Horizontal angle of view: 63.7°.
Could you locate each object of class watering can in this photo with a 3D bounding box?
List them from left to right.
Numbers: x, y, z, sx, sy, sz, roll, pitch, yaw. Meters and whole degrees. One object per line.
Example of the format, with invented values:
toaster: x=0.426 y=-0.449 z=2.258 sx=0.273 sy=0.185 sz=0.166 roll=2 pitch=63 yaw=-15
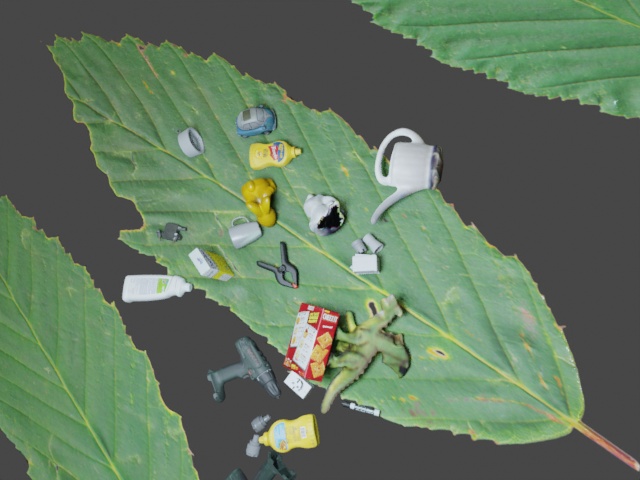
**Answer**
watering can: x=0.288 y=-0.207 z=1.705 sx=0.224 sy=0.103 sz=0.351 roll=7 pitch=77 yaw=16

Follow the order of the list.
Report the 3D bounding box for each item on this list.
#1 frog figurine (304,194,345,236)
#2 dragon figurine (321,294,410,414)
frog figurine: x=0.005 y=-0.089 z=1.770 sx=0.161 sy=0.122 sz=0.137 roll=26 pitch=94 yaw=55
dragon figurine: x=0.157 y=0.362 z=1.600 sx=0.243 sy=0.122 sz=0.411 roll=12 pitch=88 yaw=10
